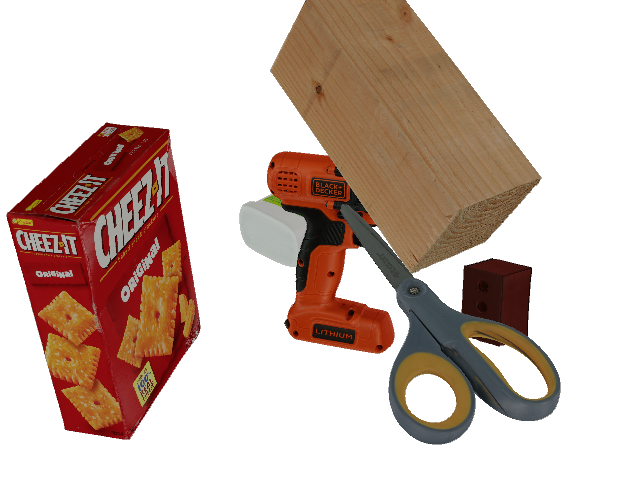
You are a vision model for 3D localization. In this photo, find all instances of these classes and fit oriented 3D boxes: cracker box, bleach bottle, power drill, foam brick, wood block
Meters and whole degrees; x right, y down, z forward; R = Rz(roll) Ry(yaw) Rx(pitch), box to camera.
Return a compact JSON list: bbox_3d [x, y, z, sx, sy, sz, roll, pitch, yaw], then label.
[{"bbox_3d":[-0.170,0.032,0.899,0.072,0.214,0.164,6,33,17],"label":"cracker box"},{"bbox_3d":[0.020,-0.057,1.350,0.103,0.068,0.250,25,43,34],"label":"bleach bottle"},{"bbox_3d":[0.038,0.010,1.015,0.185,0.188,0.057,9,20,17],"label":"power drill"},{"bbox_3d":[0.182,0.063,1.105,0.051,0.078,0.053,-14,20,-43],"label":"foam brick"},{"bbox_3d":[0.061,-0.091,0.827,0.090,0.206,0.091,-21,-22,-35],"label":"wood block"}]

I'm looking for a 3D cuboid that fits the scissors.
[{"bbox_3d":[0.043,0.045,0.598,0.096,0.016,0.202,-31,46,-26],"label":"scissors"}]
